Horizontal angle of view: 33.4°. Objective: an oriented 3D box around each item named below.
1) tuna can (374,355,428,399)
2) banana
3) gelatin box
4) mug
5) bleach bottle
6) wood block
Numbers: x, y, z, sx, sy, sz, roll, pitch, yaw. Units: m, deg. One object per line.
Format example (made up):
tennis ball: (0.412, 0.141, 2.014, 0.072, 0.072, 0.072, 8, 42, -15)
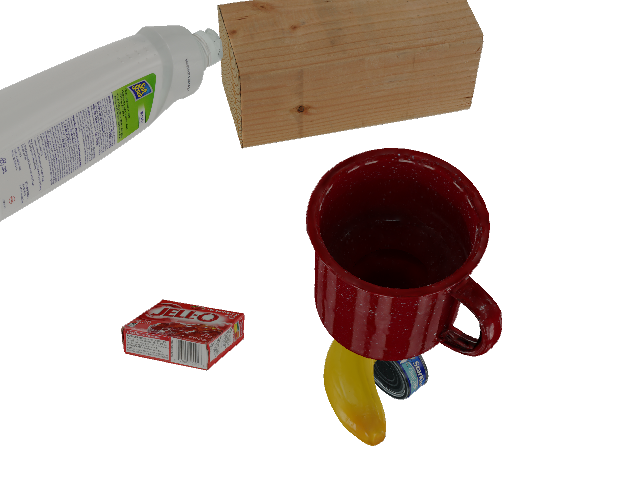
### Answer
tuna can: (0.086, 0.147, 1.271, 0.033, 0.086, 0.086, -36, 17, -26)
banana: (0.037, 0.094, 0.821, 0.070, 0.037, 0.197, 7, 22, 15)
gelatin box: (-0.124, 0.084, 0.970, 0.089, 0.030, 0.073, 9, 20, 21)
mug: (0.047, 0.018, 0.566, 0.117, 0.093, 0.081, 36, -28, 21)
bleach bottle: (-0.186, -0.105, 0.871, 0.250, 0.068, 0.103, -32, -26, -27)
wood block: (0.023, -0.155, 0.915, 0.206, 0.090, 0.091, -11, -36, -10)
